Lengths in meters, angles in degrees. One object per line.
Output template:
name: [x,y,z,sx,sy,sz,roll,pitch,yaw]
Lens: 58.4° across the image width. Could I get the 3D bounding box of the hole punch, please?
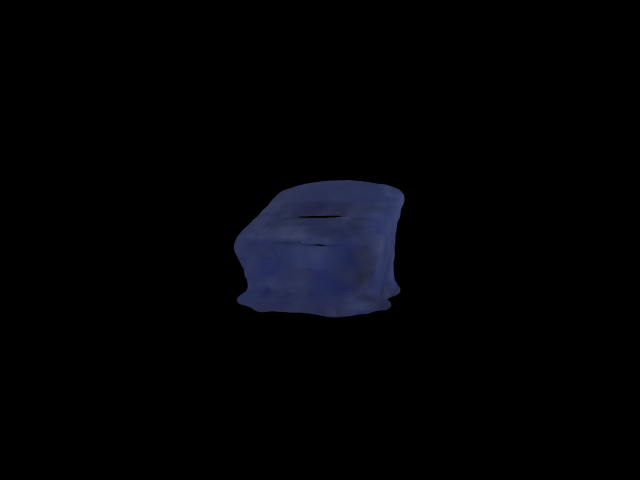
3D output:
hole punch: [0.004,0.001,0.400,0.108,0.091,0.101,1,2,20]
